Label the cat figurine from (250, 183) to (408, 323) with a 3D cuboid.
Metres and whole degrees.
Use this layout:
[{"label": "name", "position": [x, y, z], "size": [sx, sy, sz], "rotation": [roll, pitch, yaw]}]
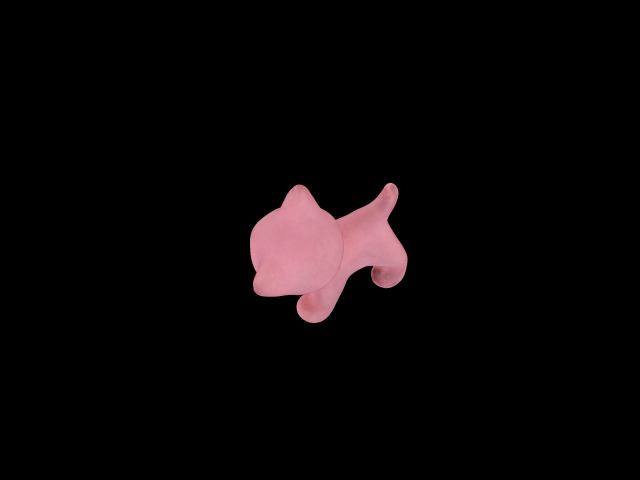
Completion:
[{"label": "cat figurine", "position": [0.004, 0.001, 0.400], "size": [0.128, 0.118, 0.067], "rotation": [-28, 62, -16]}]
